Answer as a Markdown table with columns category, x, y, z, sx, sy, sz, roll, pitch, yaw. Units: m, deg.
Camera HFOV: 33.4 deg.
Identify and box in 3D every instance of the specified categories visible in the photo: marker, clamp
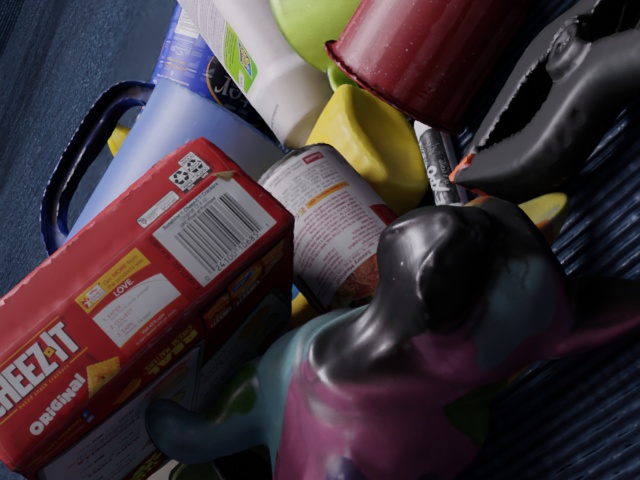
| category | x | y | z | sx | sy | sz | roll | pitch | yaw |
| --- | --- | --- | --- | --- | --- | --- | --- | --- | --- |
| marker | 0.071 | -0.027 | 0.588 | 0.020 | 0.020 | 0.121 | -54 | 30 | 36 |
| clamp | 0.124 | -0.077 | 0.469 | 0.210 | 0.036 | 0.164 | -53 | 18 | 40 |

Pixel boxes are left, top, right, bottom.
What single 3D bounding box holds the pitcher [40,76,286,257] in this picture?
| category | x | y | z | sx | sy | sz | roll | pitch | yaw |
| --- | --- | --- | --- | --- | --- | --- | --- | --- | --- |
| pitcher | -0.131 | 0.008 | 0.776 | 0.243 | 0.144 | 0.149 | -56 | 29 | -2 |

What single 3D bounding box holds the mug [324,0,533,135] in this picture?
| category | x | y | z | sx | sy | sz | roll | pitch | yaw |
| --- | --- | --- | --- | --- | --- | --- | --- | --- | --- |
| mug | 0.066 | -0.120 | 0.597 | 0.082 | 0.093 | 0.117 | -57 | -8 | 20 |

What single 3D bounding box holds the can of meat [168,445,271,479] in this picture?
| category | x | y | z | sx | sy | sz | roll | pitch | yaw |
| --- | --- | --- | --- | --- | --- | --- | --- | --- | --- |
| can of meat | -0.032 | 0.116 | 0.621 | 0.083 | 0.057 | 0.102 | -41 | -8 | -50 |

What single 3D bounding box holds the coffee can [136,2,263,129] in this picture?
| category | x | y | z | sx | sy | sz | roll | pitch | yaw |
| --- | --- | --- | --- | --- | --- | --- | --- | --- | --- |
| coffee can | -0.085 | -0.149 | 0.907 | 0.103 | 0.102 | 0.140 | 28 | 100 | 66 |

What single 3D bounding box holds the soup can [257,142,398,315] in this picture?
| category | x | y | z | sx | sy | sz | roll | pitch | yaw |
| --- | --- | --- | --- | --- | --- | --- | --- | --- | --- |
| soup can | 0.013 | 0.005 | 0.577 | 0.102 | 0.068 | 0.069 | 49 | 126 | 23 |

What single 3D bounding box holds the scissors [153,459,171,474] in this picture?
| category | x | y | z | sx | sy | sz | roll | pitch | yaw |
| --- | --- | --- | --- | --- | --- | --- | --- | --- | --- |
| scissors | -0.111 | 0.134 | 0.702 | 0.096 | 0.201 | 0.016 | 10 | 126 | 60 |

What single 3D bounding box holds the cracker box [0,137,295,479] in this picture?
| category | x | y | z | sx | sy | sz | roll | pitch | yaw |
| --- | --- | --- | --- | --- | --- | --- | --- | --- | --- |
| cracker box | -0.094 | 0.058 | 0.558 | 0.164 | 0.072 | 0.214 | -43 | -13 | -16 |

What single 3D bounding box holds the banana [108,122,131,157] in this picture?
| category | x | y | z | sx | sy | sz | roll | pitch | yaw |
| --- | --- | --- | --- | --- | --- | --- | --- | --- | --- |
| banana | -0.138 | -0.066 | 0.951 | 0.197 | 0.037 | 0.069 | 37 | -144 | -71 |

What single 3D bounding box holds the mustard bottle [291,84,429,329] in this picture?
| category | x | y | z | sx | sy | sz | roll | pitch | yaw |
| --- | --- | --- | --- | --- | --- | --- | --- | --- | --- |
| mustard bottle | -0.005 | 0.001 | 0.685 | 0.192 | 0.058 | 0.096 | -56 | 39 | 34 |

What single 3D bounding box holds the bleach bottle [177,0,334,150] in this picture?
| category | x | y | z | sx | sy | sz | roll | pitch | yaw |
| --- | --- | --- | --- | --- | --- | --- | --- | --- | --- |
| bleach bottle | -0.050 | -0.151 | 0.777 | 0.251 | 0.068 | 0.102 | 59 | 166 | 18 |
